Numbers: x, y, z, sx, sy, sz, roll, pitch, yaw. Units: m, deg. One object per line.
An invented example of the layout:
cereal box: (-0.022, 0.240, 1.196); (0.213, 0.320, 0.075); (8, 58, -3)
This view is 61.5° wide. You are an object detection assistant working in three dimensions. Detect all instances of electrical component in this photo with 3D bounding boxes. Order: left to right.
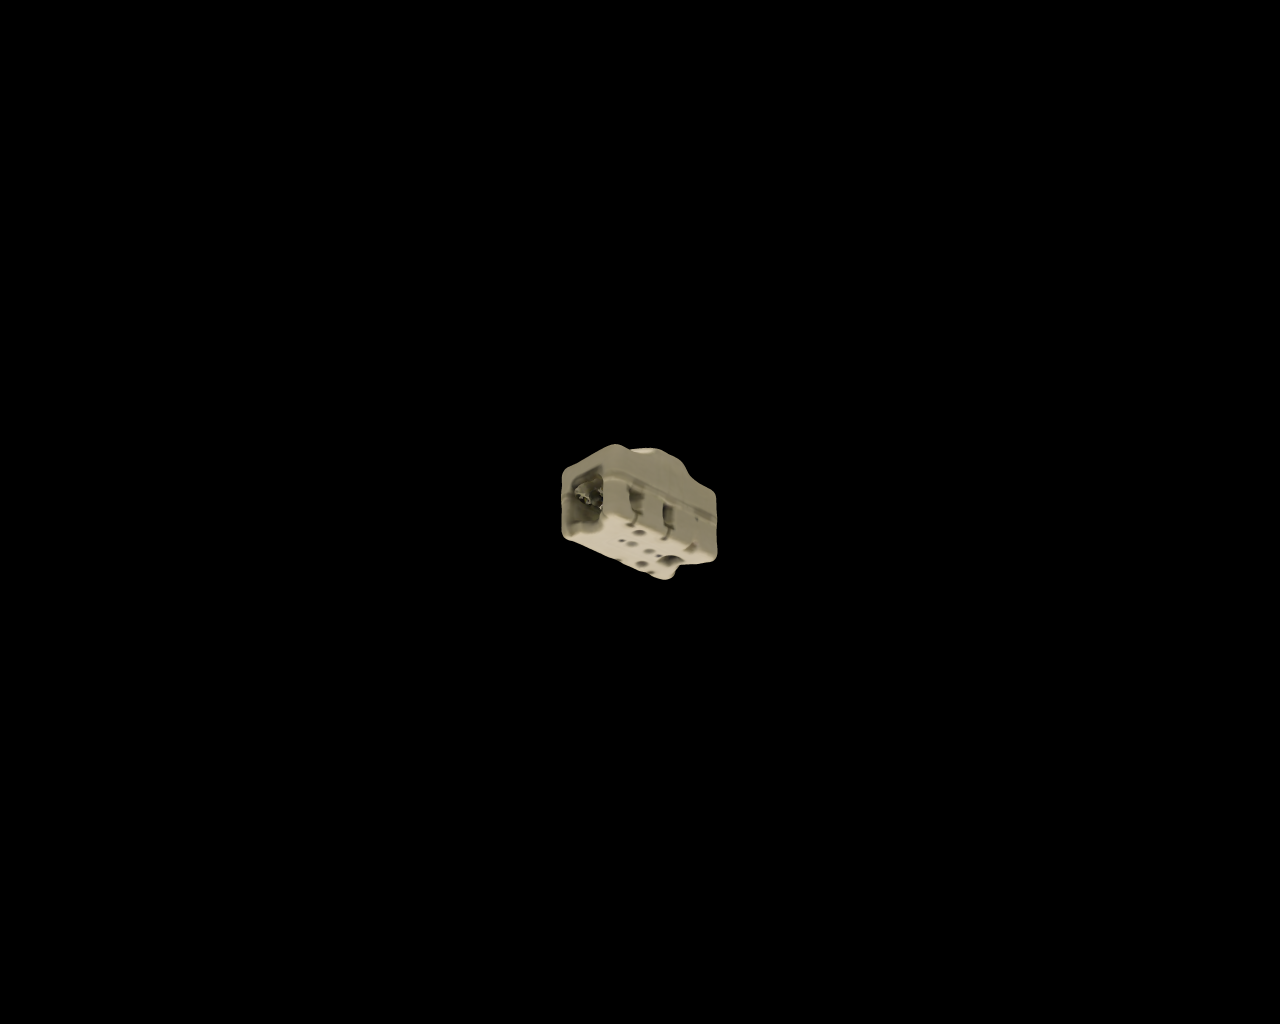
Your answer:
electrical component: (0.001, -0.003, 0.650); (0.089, 0.056, 0.050); (25, -37, -38)
